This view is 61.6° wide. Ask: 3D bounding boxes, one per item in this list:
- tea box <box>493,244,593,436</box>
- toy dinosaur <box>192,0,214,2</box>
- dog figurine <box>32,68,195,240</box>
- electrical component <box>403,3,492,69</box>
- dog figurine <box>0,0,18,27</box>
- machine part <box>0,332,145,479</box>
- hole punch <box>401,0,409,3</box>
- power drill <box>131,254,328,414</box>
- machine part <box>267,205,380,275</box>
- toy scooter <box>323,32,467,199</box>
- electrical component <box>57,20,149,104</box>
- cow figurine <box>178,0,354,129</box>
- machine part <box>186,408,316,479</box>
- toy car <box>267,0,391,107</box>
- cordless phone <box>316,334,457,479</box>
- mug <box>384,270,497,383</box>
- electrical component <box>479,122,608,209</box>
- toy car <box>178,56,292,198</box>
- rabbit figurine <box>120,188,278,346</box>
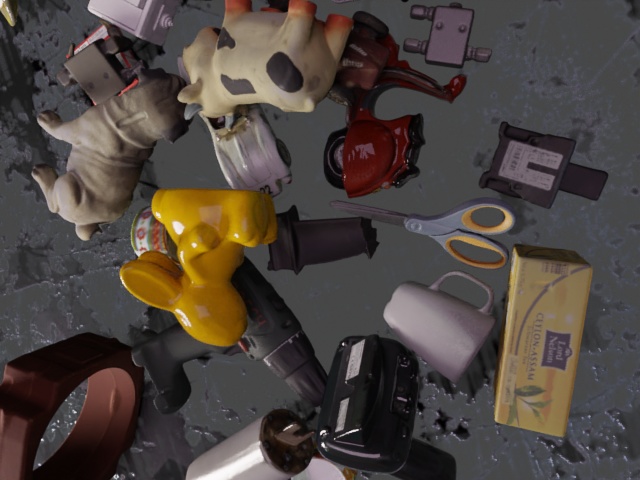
[{"bbox_3d":[0.222,0.095,0.547,0.068,0.098,0.169,7,100,17],"label":"tea box"},{"bbox_3d":[-0.117,-0.329,0.567,0.405,0.131,0.192,-9,100,47],"label":"toy dinosaur"},{"bbox_3d":[-0.224,-0.094,0.620,0.191,0.121,0.172,-6,96,33],"label":"dog figurine"},{"bbox_3d":[0.138,-0.217,0.570,0.094,0.021,0.063,14,101,15],"label":"electrical component"},{"bbox_3d":[-0.368,-0.381,0.662,0.108,0.191,0.219,55,139,22],"label":"dog figurine"},{"bbox_3d":[-0.321,0.229,0.673,0.087,0.201,0.201,13,101,17],"label":"machine part"},{"bbox_3d":[0.151,-0.303,0.532,0.116,0.092,0.142,22,108,43],"label":"hole punch"},{"bbox_3d":[-0.119,0.139,0.665,0.207,0.086,0.232,-31,86,22],"label":"power drill"},{"bbox_3d":[-0.001,-0.002,0.633,0.139,0.039,0.084,-3,91,19],"label":"machine part"},{"bbox_3d":[0.080,-0.130,0.572,0.135,0.075,0.183,11,96,19],"label":"toy scooter"},{"bbox_3d":[-0.265,-0.212,0.651,0.102,0.045,0.078,-31,117,22],"label":"electrical component"},{"bbox_3d":[-0.067,-0.169,0.532,0.195,0.085,0.127,22,103,39],"label":"cow figurine"},{"bbox_3d":[-0.088,0.271,0.653,0.243,0.079,0.079,-42,84,33],"label":"machine part"},{"bbox_3d":[-0.013,-0.206,0.567,0.202,0.053,0.089,34,97,39],"label":"toy car"},{"bbox_3d":[0.094,0.199,0.610,0.184,0.146,0.089,31,142,-21],"label":"cordless phone"},{"bbox_3d":[0.130,0.082,0.583,0.107,0.081,0.109,31,109,20],"label":"mug"},{"bbox_3d":[0.230,-0.069,0.549,0.119,0.048,0.074,24,104,14],"label":"electrical component"},{"bbox_3d":[-0.099,-0.140,0.634,0.073,0.056,0.201,-25,89,18],"label":"toy car"},{"bbox_3d":[-0.124,0.030,0.575,0.162,0.122,0.173,-3,97,-5],"label":"rabbit figurine"}]
